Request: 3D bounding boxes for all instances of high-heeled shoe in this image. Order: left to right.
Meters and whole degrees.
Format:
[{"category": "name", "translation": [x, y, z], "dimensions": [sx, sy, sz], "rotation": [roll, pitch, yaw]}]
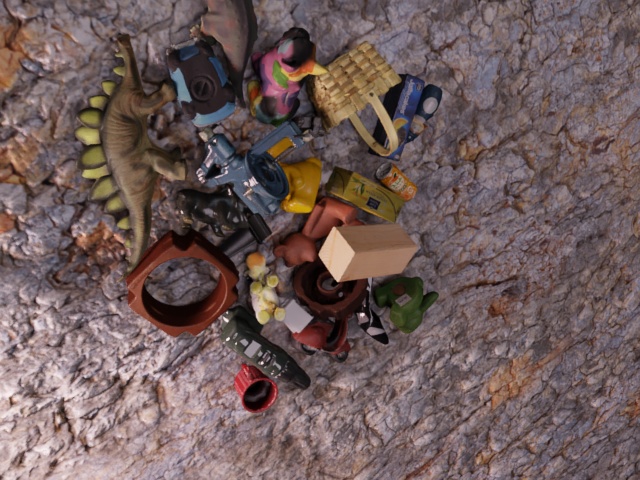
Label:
[{"category": "high-heeled shoe", "translation": [0.141, 0.145, 1.378], "dimensions": [0.145, 0.086, 0.248], "rotation": [-37, 102, 14]}]

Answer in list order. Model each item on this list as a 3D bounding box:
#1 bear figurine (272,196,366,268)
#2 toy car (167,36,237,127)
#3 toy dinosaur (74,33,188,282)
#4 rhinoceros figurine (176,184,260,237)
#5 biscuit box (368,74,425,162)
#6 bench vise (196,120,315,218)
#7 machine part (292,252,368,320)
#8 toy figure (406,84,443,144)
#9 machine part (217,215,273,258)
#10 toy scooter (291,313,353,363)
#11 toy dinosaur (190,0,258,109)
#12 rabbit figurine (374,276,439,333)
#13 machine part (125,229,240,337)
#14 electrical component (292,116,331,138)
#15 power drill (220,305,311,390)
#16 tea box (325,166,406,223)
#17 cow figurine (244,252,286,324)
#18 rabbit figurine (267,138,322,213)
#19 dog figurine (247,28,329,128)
[{"category": "bear figurine", "translation": [-0.005, -0.005, 1.253], "dimensions": [0.196, 0.132, 0.120], "rotation": [-51, 147, -11]}, {"category": "toy car", "translation": [-0.239, -0.306, 1.051], "dimensions": [0.109, 0.103, 0.161], "rotation": [-28, 111, -12]}, {"category": "toy dinosaur", "translation": [-0.363, -0.155, 1.041], "dimensions": [0.199, 0.105, 0.470], "rotation": [-9, 101, -16]}, {"category": "rhinoceros figurine", "translation": [-0.212, -0.066, 1.152], "dimensions": [0.190, 0.073, 0.112], "rotation": [4, 71, -16]}, {"category": "biscuit box", "translation": [0.184, -0.294, 1.292], "dimensions": [0.059, 0.063, 0.202], "rotation": [12, 101, -31]}, {"category": "bench vise", "translation": [-0.120, -0.165, 1.064], "dimensions": [0.241, 0.129, 0.223], "rotation": [-31, 98, 27]}, {"category": "machine part", "translation": [0.027, 0.107, 1.281], "dimensions": [0.179, 0.180, 0.056], "rotation": [-36, 144, -12]}, {"category": "toy figure", "translation": [0.246, -0.307, 1.325], "dimensions": [0.064, 0.058, 0.154], "rotation": [29, 94, 8]}, {"category": "machine part", "translation": [-0.177, -0.003, 1.218], "dimensions": [0.139, 0.039, 0.084], "rotation": [-35, 123, -15]}, {"category": "toy scooter", "translation": [0.019, 0.233, 1.370], "dimensions": [0.183, 0.075, 0.135], "rotation": [22, 95, -33]}, {"category": "toy dinosaur", "translation": [-0.179, -0.435, 0.990], "dimensions": [0.131, 0.192, 0.404], "rotation": [-32, 116, -13]}, {"category": "rabbit figurine", "translation": [0.236, 0.176, 1.459], "dimensions": [0.159, 0.121, 0.170], "rotation": [-41, 138, -18]}, {"category": "machine part", "translation": [-0.290, 0.092, 1.142], "dimensions": [0.201, 0.087, 0.200], "rotation": [-41, 122, 7]}, {"category": "electrical component", "translation": [-0.023, -0.247, 1.181], "dimensions": [0.078, 0.102, 0.045], "rotation": [-6, 96, -18]}, {"category": "power drill", "translation": [-0.138, 0.241, 1.218], "dimensions": [0.232, 0.207, 0.086], "rotation": [39, 92, -28]}, {"category": "tea box", "translation": [0.109, -0.109, 1.293], "dimensions": [0.169, 0.098, 0.068], "rotation": [22, 94, -29]}, {"category": "cow figurine", "translation": [-0.133, 0.112, 1.248], "dimensions": [0.068, 0.098, 0.167], "rotation": [-13, 84, -15]}, {"category": "rabbit figurine", "translation": [-0.086, -0.146, 1.177], "dimensions": [0.173, 0.122, 0.162], "rotation": [14, 97, -11]}, {"category": "dog figurine", "translation": [-0.065, -0.316, 1.070], "dimensions": [0.108, 0.219, 0.191], "rotation": [0, 105, -23]}]
